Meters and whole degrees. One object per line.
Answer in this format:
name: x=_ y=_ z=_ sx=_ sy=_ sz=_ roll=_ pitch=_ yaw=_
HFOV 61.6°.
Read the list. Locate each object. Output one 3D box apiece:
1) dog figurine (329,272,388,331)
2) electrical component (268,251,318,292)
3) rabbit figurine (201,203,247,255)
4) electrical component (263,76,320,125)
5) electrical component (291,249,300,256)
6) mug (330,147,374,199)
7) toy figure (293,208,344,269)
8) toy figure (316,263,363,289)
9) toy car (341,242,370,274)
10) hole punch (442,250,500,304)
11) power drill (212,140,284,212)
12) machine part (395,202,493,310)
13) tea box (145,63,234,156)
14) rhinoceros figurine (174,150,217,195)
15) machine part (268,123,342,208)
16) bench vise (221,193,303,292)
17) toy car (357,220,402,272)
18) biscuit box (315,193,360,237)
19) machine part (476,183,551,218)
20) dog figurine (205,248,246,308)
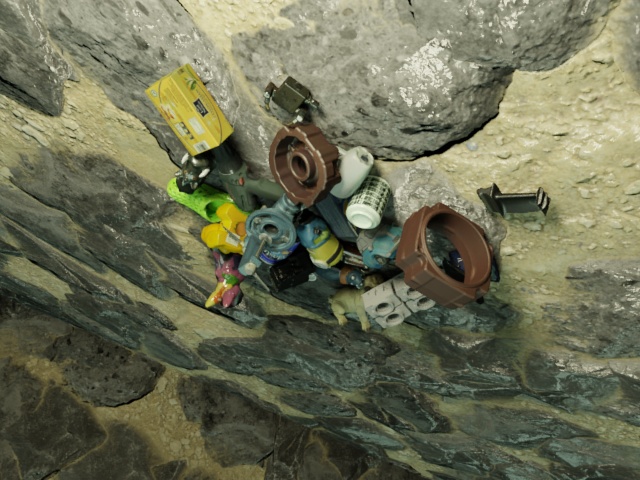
dog figurine: x=0.106 y=0.151 z=1.567 sx=0.172 sy=0.121 sz=0.190 roll=11 pitch=132 yaw=11
electrical component: x=-0.071 y=0.087 z=1.483 sx=0.058 sy=0.134 sz=0.115 roll=64 pitch=164 yaw=16
rabbit figurine: x=-0.242 y=-0.018 z=1.426 sx=0.162 sy=0.122 sz=0.173 roll=18 pitch=162 yaw=-40
electrical component: x=-0.062 y=-0.274 z=1.063 sx=0.102 sy=0.045 sz=0.078 roll=37 pitch=146 yaw=-23
electrical component: x=-0.119 y=0.047 z=1.572 sx=0.074 sy=0.048 sz=0.119 roll=39 pitch=142 yaw=-25
mug: x=0.058 y=-0.158 z=1.146 sx=0.109 sy=0.081 sz=0.107 roll=49 pitch=136 yaw=-4
toy figure: x=-0.001 y=-0.002 z=1.334 sx=0.089 sy=0.082 sz=0.179 roll=-22 pitch=130 yaw=5
toy figure: x=0.057 y=0.092 z=1.507 sx=0.155 sy=0.057 sz=0.064 roll=15 pitch=179 yaw=30
toy car: x=0.067 y=0.038 z=1.446 sx=0.202 sy=0.053 sz=0.089 roll=22 pitch=144 yaw=2
hole punch: x=0.371 y=0.077 z=1.314 sx=0.116 sy=0.092 sz=0.142 roll=34 pitch=165 yaw=43
power drill: x=-0.145 y=-0.142 z=1.278 sx=0.207 sy=0.086 sz=0.231 roll=10 pitch=145 yaw=10
machine part: x=0.276 y=0.032 z=1.173 sx=0.201 sy=0.201 sz=0.087 roll=30 pitch=145 yaw=-13
tea box: x=-0.275 y=-0.272 z=1.138 sx=0.098 sy=0.068 sz=0.169 roll=-10 pitch=123 yaw=38
rhinoceros figurine: x=-0.305 y=-0.169 z=1.292 sx=0.073 sy=0.112 sz=0.190 roll=42 pitch=152 yaw=-10
machine part: x=-0.034 y=-0.159 z=1.136 sx=0.180 sy=0.056 sz=0.179 roll=25 pitch=128 yaw=37
bench vise: x=-0.136 y=0.002 z=1.216 sx=0.224 sy=0.241 sz=0.128 roll=-30 pitch=116 yaw=34
toy car: x=0.144 y=0.006 z=1.322 sx=0.103 sy=0.109 sz=0.161 roll=47 pitch=157 yaw=1
biscuit box: x=0.033 y=-0.090 z=1.268 sx=0.063 sy=0.059 sz=0.202 roll=-1 pitch=142 yaw=33
machine part: x=0.391 y=-0.079 z=1.090 sx=0.139 sy=0.039 sz=0.084 roll=5 pitch=141 yaw=42
dog figurine: x=-0.276 y=0.092 z=1.569 sx=0.109 sy=0.219 sz=0.191 roll=-3 pitch=141 yaw=28
